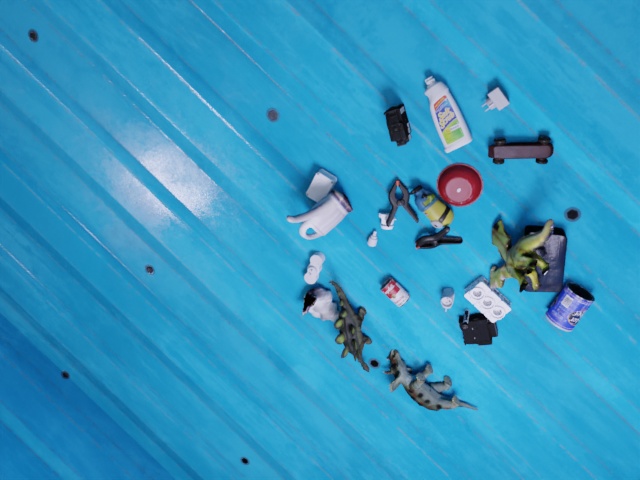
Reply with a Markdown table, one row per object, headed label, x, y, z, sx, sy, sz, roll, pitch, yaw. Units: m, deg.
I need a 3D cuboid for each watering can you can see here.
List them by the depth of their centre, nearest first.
| label | x | y | z | sx | sy | sz | roll | pitch | yaw |
| --- | --- | --- | --- | --- | --- | --- | --- | --- | --- |
| watering can | 0.006 | -0.094 | 1.872 | 0.224 | 0.344 | 0.105 | -43 | 72 | 3 |

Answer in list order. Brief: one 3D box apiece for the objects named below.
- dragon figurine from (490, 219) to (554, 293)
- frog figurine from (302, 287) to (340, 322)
| label | x | y | z | sx | sy | sz | roll | pitch | yaw |
| --- | --- | --- | --- | --- | --- | --- | --- | --- | --- |
| dragon figurine | 0.651 | 0.030 | 1.729 | 0.123 | 0.247 | 0.400 | -14 | 131 | -20 |
| frog figurine | 0.014 | 0.267 | 2.131 | 0.158 | 0.125 | 0.135 | 17 | 113 | -28 |
